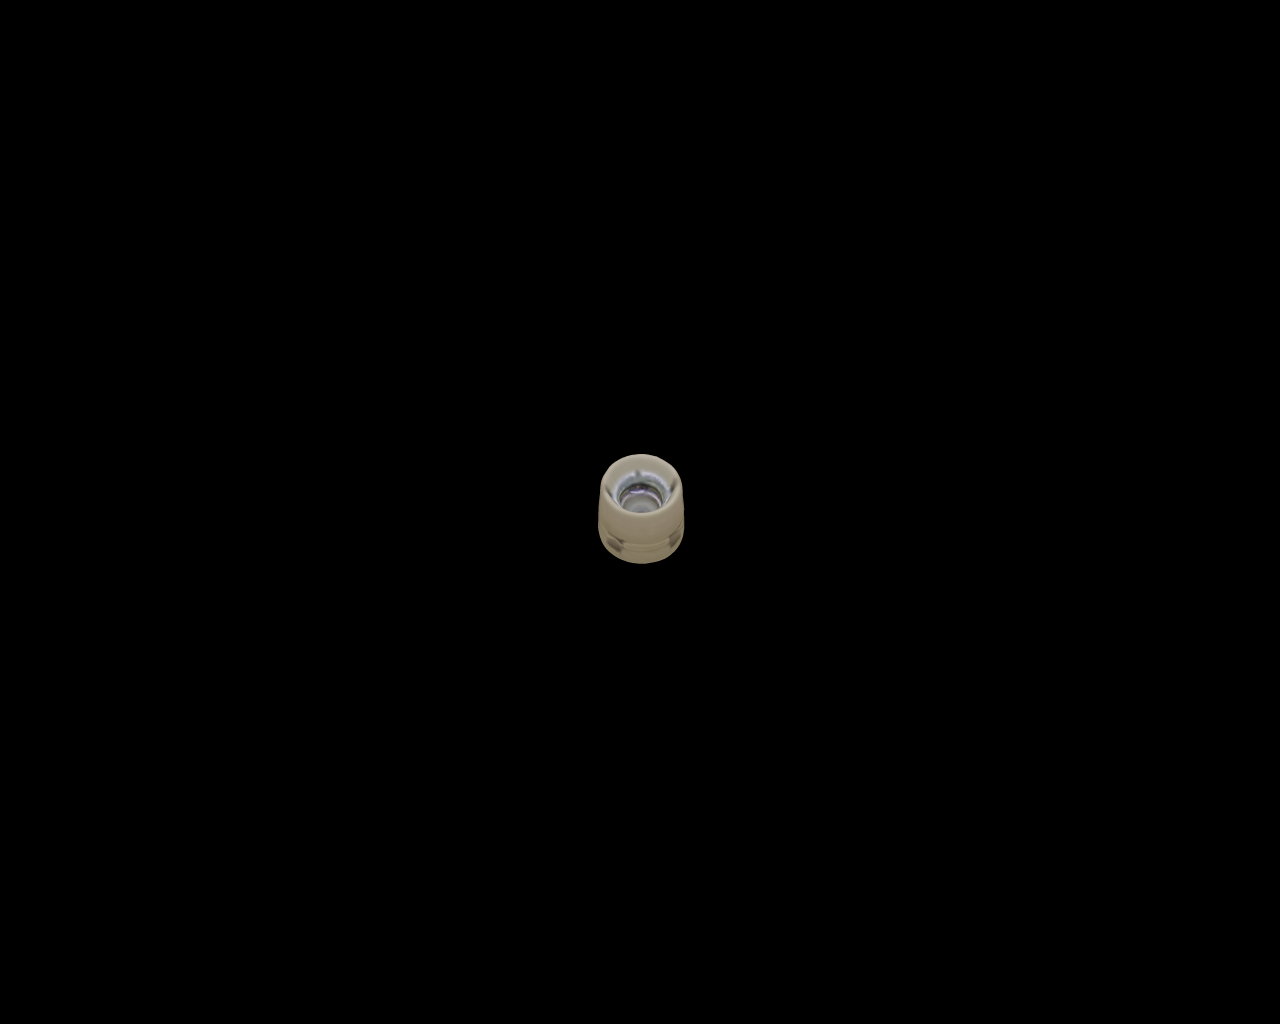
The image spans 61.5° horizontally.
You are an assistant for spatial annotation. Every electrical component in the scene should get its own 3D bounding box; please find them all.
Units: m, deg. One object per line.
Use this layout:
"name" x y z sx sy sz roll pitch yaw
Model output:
"electrical component" 0.001 -0.003 0.650 0.055 0.055 0.047 0 -37 0
